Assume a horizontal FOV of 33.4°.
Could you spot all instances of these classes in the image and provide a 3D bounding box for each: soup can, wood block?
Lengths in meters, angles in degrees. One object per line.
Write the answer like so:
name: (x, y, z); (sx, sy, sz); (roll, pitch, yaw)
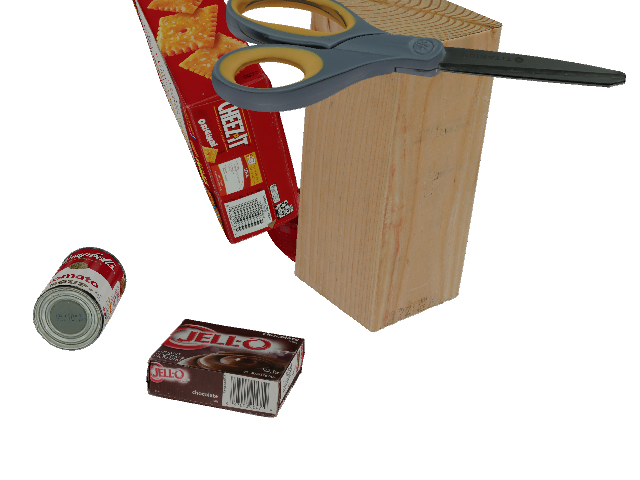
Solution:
soup can: (-0.232, 0.055, 1.032); (0.068, 0.068, 0.102); (0, 20, 2)
wood block: (0.048, -0.055, 0.728); (0.090, 0.206, 0.091); (-19, 38, -34)

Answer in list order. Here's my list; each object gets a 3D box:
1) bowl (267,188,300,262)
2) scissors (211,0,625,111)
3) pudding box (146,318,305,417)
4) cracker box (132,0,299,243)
bowl: (0.011, -0.011, 1.116); (0.162, 0.055, 0.162); (0, 17, 0)
scissors: (0.035, -0.080, 0.514); (0.202, 0.016, 0.096); (20, 52, 20)
pudding box: (-0.077, 0.105, 0.895); (0.113, 0.039, 0.090); (10, 20, 10)
cracker box: (-0.092, -0.130, 0.880); (0.072, 0.214, 0.164); (-21, -39, -7)
